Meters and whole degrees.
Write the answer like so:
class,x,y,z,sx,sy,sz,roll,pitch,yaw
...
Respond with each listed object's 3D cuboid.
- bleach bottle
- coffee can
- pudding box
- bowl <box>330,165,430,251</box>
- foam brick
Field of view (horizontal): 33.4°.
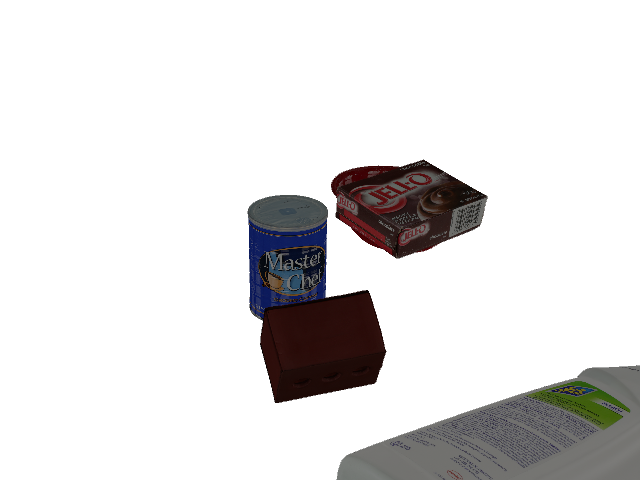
class,x,y,z,sx,sy,sz,roll,pitch,yaw
bleach bottle,0.135,0.121,0.589,0.250,0.068,0.103,-14,24,-33
coffee can,-0.042,0.024,1.386,0.103,0.140,0.103,1,26,0
pudding box,0.084,-0.031,0.996,0.113,0.039,0.090,-18,38,-35
bowl,0.089,-0.030,1.195,0.162,0.055,0.162,6,25,-3
foam brick,0.001,0.075,0.754,0.078,0.051,0.053,-10,-33,-14
